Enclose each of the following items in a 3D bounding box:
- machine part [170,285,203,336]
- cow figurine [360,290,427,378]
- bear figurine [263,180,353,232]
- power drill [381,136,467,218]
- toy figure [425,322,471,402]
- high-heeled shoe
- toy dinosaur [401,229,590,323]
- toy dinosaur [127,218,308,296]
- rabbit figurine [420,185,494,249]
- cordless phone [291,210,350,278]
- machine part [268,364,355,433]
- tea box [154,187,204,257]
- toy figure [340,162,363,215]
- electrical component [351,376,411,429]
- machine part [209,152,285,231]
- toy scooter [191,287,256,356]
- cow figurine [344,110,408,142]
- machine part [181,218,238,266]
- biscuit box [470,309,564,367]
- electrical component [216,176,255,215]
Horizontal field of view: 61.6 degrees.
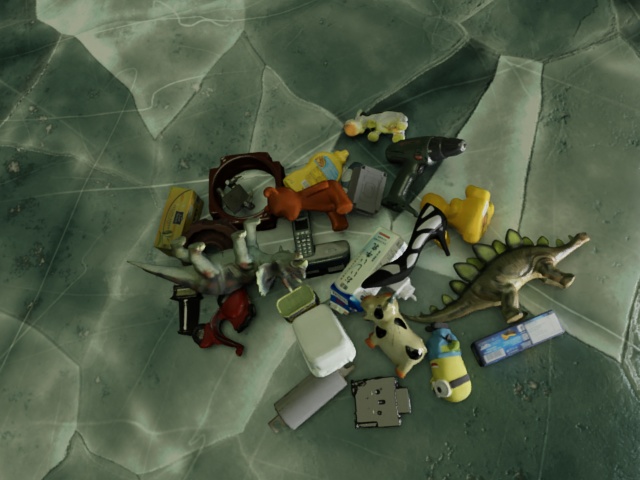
[{"bbox_3d":[-0.343,0.178,1.386,0.084,0.039,0.139,-7,70,-3],"label":"machine part"},{"bbox_3d":[0.169,0.207,1.256,0.195,0.085,0.127,47,104,9],"label":"cow figurine"},{"bbox_3d":[-0.035,-0.083,1.317,0.196,0.120,0.132,-13,59,-17],"label":"bear figurine"},{"bbox_3d":[0.241,-0.164,1.346,0.232,0.086,0.207,18,92,49],"label":"power drill"},{"bbox_3d":[0.295,0.282,1.246,0.089,0.082,0.180,-8,70,7],"label":"toy figure"},{"bbox_3d":[0.191,0.012,1.268,0.249,0.086,0.145,-23,69,0],"label":"high-heeled shoe"},{"bbox_3d":[0.424,0.101,1.277,0.471,0.105,0.199,-33,64,2],"label":"toy dinosaur"},{"bbox_3d":[-0.231,0.070,1.286,0.405,0.131,0.192,-13,109,2],"label":"toy dinosaur"},{"bbox_3d":[0.329,-0.058,1.344,0.173,0.121,0.162,20,86,27],"label":"rabbit figurine"},{"bbox_3d":[-0.002,-0.005,1.374,0.147,0.088,0.184,-12,66,4],"label":"cordless phone"},{"bbox_3d":[-0.021,0.361,1.265,0.243,0.079,0.079,-38,72,-4],"label":"machine part"},{"bbox_3d":[-0.372,-0.044,1.426,0.068,0.098,0.169,10,73,10],"label":"tea box"},{"bbox_3d":[0.070,-0.132,1.414,0.058,0.064,0.154,33,75,-14],"label":"toy figure"},{"bbox_3d":[0.142,0.376,1.249,0.134,0.058,0.115,-8,74,6],"label":"electrical component"},{"bbox_3d":[-0.193,-0.127,1.433,0.202,0.087,0.201,-5,72,5],"label":"machine part"},{"bbox_3d":[-0.221,0.211,1.339,0.135,0.075,0.184,35,83,16],"label":"toy scooter"},{"bbox_3d":[0.152,-0.316,1.449,0.167,0.068,0.098,6,43,7],"label":"cow figurine"},{"bbox_3d":[-0.271,0.027,1.372,0.179,0.056,0.179,2,109,6],"label":"machine part"},{"bbox_3d":[0.455,0.229,1.249,0.203,0.062,0.059,-23,72,1],"label":"biscuit box"},{"bbox_3d":[-0.210,-0.112,1.362,0.078,0.045,0.102,-34,72,-5],"label":"electrical component"}]
